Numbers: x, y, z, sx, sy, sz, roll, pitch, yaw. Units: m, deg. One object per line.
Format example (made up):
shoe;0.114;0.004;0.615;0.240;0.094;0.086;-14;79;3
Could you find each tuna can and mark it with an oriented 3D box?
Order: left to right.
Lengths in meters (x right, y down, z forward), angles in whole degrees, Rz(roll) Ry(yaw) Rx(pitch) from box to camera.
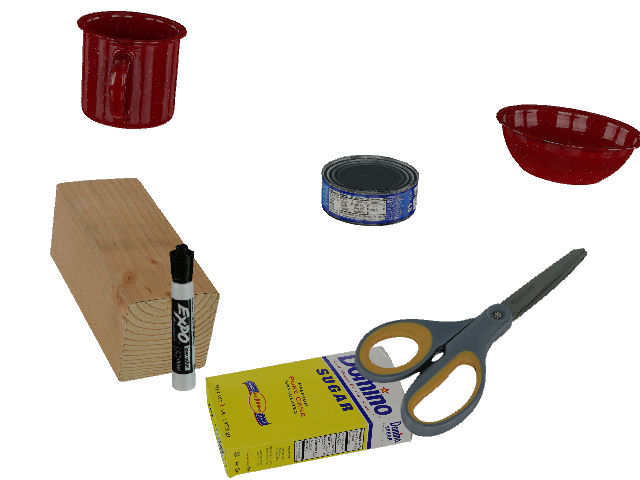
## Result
tuna can;0.043;-0.044;0.939;0.086;0.034;0.086;1;26;-1

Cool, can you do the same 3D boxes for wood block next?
wood block;-0.185;0.031;1.035;0.090;0.091;0.206;-6;36;-31

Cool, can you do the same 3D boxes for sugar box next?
sugar box;-0.011;0.155;0.985;0.176;0.048;0.093;-11;43;-11

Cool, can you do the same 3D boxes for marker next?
marker;-0.108;0.060;0.835;0.020;0.121;0.020;2;21;-1

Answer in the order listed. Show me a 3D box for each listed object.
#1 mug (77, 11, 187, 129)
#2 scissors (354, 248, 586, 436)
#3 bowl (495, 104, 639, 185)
mug;-0.165;-0.143;0.919;0.093;0.081;0.117;5;26;-6
scissors;0.099;0.051;0.723;0.096;0.016;0.201;24;50;22
bowl;0.270;-0.102;1.177;0.162;0.055;0.162;6;23;-3
